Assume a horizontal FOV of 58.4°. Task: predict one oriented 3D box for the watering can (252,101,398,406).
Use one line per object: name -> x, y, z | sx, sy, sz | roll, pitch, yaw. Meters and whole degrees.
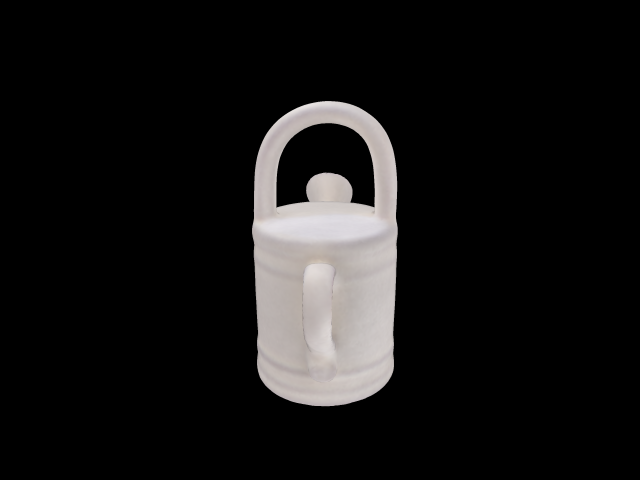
watering can -> 0.001, 0.001, 0.400 | 0.101, 0.194, 0.172 | -7, 20, -18
